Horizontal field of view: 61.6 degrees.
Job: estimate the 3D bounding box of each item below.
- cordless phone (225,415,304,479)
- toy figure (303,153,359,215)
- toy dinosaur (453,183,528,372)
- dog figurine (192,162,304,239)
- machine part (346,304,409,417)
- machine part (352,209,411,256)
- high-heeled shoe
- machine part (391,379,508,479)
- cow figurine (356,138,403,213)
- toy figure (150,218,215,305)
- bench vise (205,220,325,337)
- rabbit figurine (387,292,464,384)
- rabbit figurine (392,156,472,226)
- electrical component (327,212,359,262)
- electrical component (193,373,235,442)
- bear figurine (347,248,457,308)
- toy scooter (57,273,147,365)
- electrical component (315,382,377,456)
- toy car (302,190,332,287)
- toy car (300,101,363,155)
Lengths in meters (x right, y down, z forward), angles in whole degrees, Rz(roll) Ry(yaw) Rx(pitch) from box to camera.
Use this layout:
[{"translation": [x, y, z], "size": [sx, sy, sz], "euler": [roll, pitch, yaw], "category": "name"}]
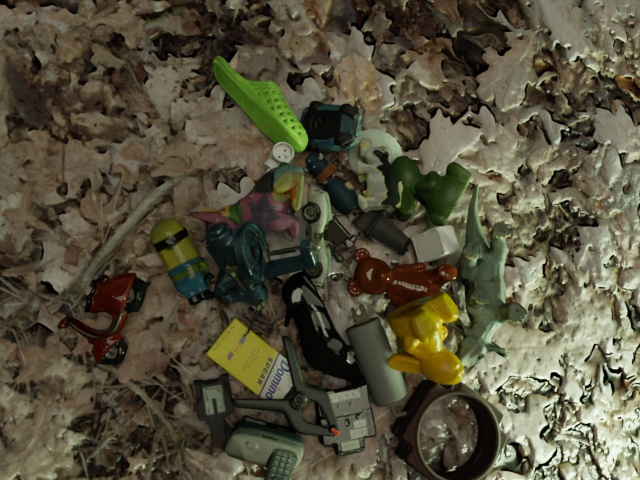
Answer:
[{"translation": [-0.121, 0.445, 1.033], "size": [0.147, 0.089, 0.184], "euler": [17, 82, -8], "category": "cordless phone"}, {"translation": [0.025, -0.125, 1.172], "size": [0.064, 0.058, 0.154], "euler": [-37, 91, 4], "category": "toy figure"}, {"translation": [0.349, 0.095, 1.159], "size": [0.131, 0.192, 0.405], "euler": [7, 63, 1], "category": "toy dinosaur"}, {"translation": [-0.146, -0.068, 1.099], "size": [0.219, 0.108, 0.191], "euler": [4, 100, -7], "category": "dog figurine"}, {"translation": [0.118, 0.251, 1.116], "size": [0.079, 0.079, 0.243], "euler": [-21, 86, -14], "category": "machine part"}, {"translation": [0.144, -0.022, 1.190], "size": [0.139, 0.039, 0.084], "euler": [40, 70, -1], "category": "machine part"}, {"translation": [0.009, 0.181, 1.128], "size": [0.248, 0.086, 0.145], "euler": [45, 38, -21], "category": "high-heeled shoe"}, {"translation": [0.269, 0.402, 1.115], "size": [0.201, 0.087, 0.201], "euler": [38, 75, -4], "category": "machine part"}, {"translation": [0.128, -0.145, 1.160], "size": [0.098, 0.068, 0.167], "euler": [-4, 76, 12], "category": "cow figurine"}, {"translation": [-0.272, 0.041, 1.069], "size": [0.082, 0.089, 0.180], "euler": [-24, 83, -21], "category": "toy figure"}, {"translation": [-0.103, 0.050, 1.033], "size": [0.241, 0.129, 0.223], "euler": [-12, 118, 16], "category": "bench vise"}, {"translation": [0.204, 0.209, 1.041], "size": [0.173, 0.162, 0.122], "euler": [57, 39, -4], "category": "rabbit figurine"}, {"translation": [0.225, -0.112, 1.198], "size": [0.170, 0.121, 0.159], "euler": [31, 84, 12], "category": "rabbit figurine"}, {"translation": [0.035, -0.013, 1.165], "size": [0.102, 0.045, 0.078], "euler": [43, 104, 1], "category": "electrical component"}, {"translation": [-0.204, 0.327, 1.053], "size": [0.075, 0.048, 0.119], "euler": [-13, 83, -12], "category": "electrical component"}, {"translation": [0.166, 0.086, 1.130], "size": [0.196, 0.132, 0.120], "euler": [20, 78, -13], "category": "bear figurine"}, {"translation": [-0.421, 0.140, 1.032], "size": [0.135, 0.075, 0.184], "euler": [18, 82, -7], "category": "toy scooter"}, {"translation": [0.049, 0.364, 1.092], "size": [0.115, 0.058, 0.134], "euler": [-6, 81, -10], "category": "electrical component"}, {"translation": [-0.002, -0.003, 1.110], "size": [0.056, 0.073, 0.201], "euler": [-1, 97, 10], "category": "toy car"}, {"translation": [0.035, -0.239, 1.167], "size": [0.103, 0.162, 0.109], "euler": [10, 87, -52], "category": "toy car"}]
